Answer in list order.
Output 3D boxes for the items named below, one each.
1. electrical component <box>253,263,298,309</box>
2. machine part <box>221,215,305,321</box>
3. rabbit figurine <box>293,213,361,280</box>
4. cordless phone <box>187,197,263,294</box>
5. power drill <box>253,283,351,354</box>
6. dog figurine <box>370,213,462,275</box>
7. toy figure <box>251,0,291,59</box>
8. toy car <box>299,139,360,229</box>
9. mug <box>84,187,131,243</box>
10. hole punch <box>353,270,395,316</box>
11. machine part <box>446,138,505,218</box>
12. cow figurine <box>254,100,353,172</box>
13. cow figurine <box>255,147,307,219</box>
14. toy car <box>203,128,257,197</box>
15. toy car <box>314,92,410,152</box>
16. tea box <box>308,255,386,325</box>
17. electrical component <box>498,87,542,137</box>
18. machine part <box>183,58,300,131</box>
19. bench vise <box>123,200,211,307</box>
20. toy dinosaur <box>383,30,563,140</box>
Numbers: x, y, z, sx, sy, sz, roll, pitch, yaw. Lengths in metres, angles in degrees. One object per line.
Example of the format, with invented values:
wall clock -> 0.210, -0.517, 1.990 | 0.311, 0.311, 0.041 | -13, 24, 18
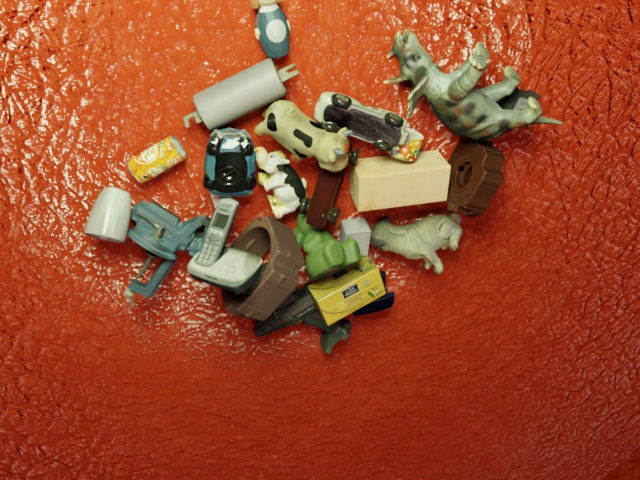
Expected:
electrical component -> -0.121, 0.118, 1.340 | 0.134, 0.058, 0.114 | -29, 129, 7
machine part -> -0.133, 0.064, 1.206 | 0.087, 0.202, 0.201 | 28, 114, -34
rabbit figurine -> -0.003, -0.004, 1.242 | 0.121, 0.170, 0.159 | -10, 165, -44
cordless phone -> -0.178, 0.011, 1.103 | 0.088, 0.147, 0.184 | 29, 77, -64
power drill -> -0.034, 0.219, 1.429 | 0.232, 0.086, 0.207 | -42, 116, 13
dog figurine -> 0.232, -0.025, 1.310 | 0.190, 0.121, 0.172 | 30, 81, -12
toy figure -> -0.090, -0.410, 0.970 | 0.064, 0.058, 0.154 | -40, 134, -33
toy car -> 0.020, -0.125, 1.162 | 0.089, 0.053, 0.202 | 18, 99, 6
mug -> -0.439, -0.054, 1.119 | 0.080, 0.110, 0.107 | 22, 78, -41
hole punch -> 0.135, 0.156, 1.414 | 0.142, 0.092, 0.115 | -15, 131, -7
machine part -> 0.335, -0.142, 1.199 | 0.056, 0.179, 0.179 | 13, 121, -18
cow figurine -> -0.022, -0.206, 1.071 | 0.195, 0.085, 0.127 | 35, 154, -21
cow figurine -> -0.082, -0.135, 1.160 | 0.098, 0.068, 0.167 | -22, 131, -5
toy car -> -0.184, -0.169, 1.087 | 0.109, 0.103, 0.161 | -3, 136, -10
toy car -> 0.087, -0.243, 1.109 | 0.202, 0.056, 0.073 | 18, 121, -6
tea box -> 0.067, 0.122, 1.316 | 0.170, 0.068, 0.098 | -29, 131, -6
electrical component -> 0.426, -0.281, 1.195 | 0.075, 0.048, 0.119 | 12, 120, -21
machine part -> -0.154, -0.279, 1.034 | 0.243, 0.079, 0.079 | -25, 127, 5
bench vise -> -0.336, 0.035, 1.173 | 0.223, 0.129, 0.240 | 33, 93, -23
toy dinosaur -> 0.311, -0.275, 1.104 | 0.404, 0.131, 0.192 | 29, 135, -26
